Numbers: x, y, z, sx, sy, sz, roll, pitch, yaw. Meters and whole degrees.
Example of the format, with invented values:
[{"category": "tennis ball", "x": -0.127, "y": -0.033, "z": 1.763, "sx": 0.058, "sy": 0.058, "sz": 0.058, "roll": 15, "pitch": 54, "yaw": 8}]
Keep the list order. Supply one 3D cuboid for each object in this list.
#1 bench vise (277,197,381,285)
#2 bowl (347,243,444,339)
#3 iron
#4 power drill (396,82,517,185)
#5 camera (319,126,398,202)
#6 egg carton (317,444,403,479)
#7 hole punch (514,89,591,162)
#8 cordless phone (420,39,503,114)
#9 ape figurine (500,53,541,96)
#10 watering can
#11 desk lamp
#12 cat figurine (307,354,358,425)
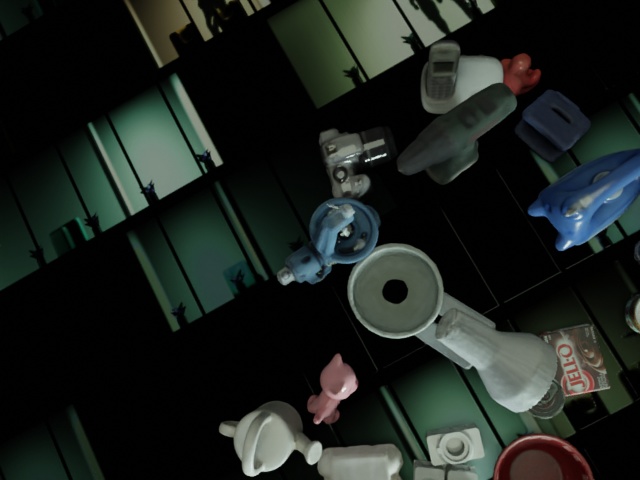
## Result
[{"category": "bench vise", "x": 0.019, "y": 0.010, "z": 0.981, "sx": 0.121, "sy": 0.220, "sz": 0.207, "roll": 34, "pitch": 88, "yaw": 11}, {"category": "bowl", "x": 0.136, "y": 0.092, "z": 1.028, "sx": 0.167, "sy": 0.075, "sz": 0.167, "roll": -1, "pitch": 82, "yaw": 8}, {"category": "iron", "x": 0.492, "y": -0.096, "z": 0.972, "sx": 0.258, "sy": 0.141, "sz": 0.118, "roll": -36, "pitch": 79, "yaw": 2}, {"category": "power drill", "x": 0.226, "y": -0.166, "z": 0.983, "sx": 0.229, "sy": 0.208, "sz": 0.075, "roll": -39, "pitch": 79, "yaw": 1}, {"category": "camera", "x": 0.075, "y": -0.149, "z": 1.055, "sx": 0.136, "sy": 0.101, "sz": 0.143, "roll": -17, "pitch": 80, "yaw": 5}, {"category": "egg carton", "x": 0.072, "y": 0.412, "z": 0.996, "sx": 0.150, "sy": 0.069, "sz": 0.107, "roll": -7, "pitch": 81, "yaw": 7}, {"category": "hole punch", "x": 0.418, "y": -0.212, "z": 1.023, "sx": 0.101, "sy": 0.091, "sz": 0.108, "roll": -46, "pitch": 79, "yaw": 0}, {"category": "cordless phone", "x": 0.252, "y": -0.294, "z": 1.008, "sx": 0.147, "sy": 0.185, "sz": 0.094, "roll": -3, "pitch": 82, "yaw": 7}, {"category": "ape figurine", "x": 0.361, "y": -0.307, "z": 1.043, "sx": 0.077, "sy": 0.092, "sz": 0.076, "roll": 43, "pitch": 90, "yaw": 11}, {"category": "watering can", "x": -0.085, "y": 0.334, "z": 0.964, "sx": 0.172, "sy": 0.194, "sz": 0.101, "roll": -12, "pitch": 81, "yaw": 6}, {"category": "desk lamp", "x": 0.258, "y": 0.173, "z": 0.930, "sx": 0.203, "sy": 0.213, "sz": 0.118, "roll": 32, "pitch": 88, "yaw": 11}, {"category": "cat figurine", "x": 0.022, "y": 0.263, "z": 0.998, "sx": 0.067, "sy": 0.118, "sz": 0.128, "roll": 29, "pitch": 87, "yaw": 11}]
